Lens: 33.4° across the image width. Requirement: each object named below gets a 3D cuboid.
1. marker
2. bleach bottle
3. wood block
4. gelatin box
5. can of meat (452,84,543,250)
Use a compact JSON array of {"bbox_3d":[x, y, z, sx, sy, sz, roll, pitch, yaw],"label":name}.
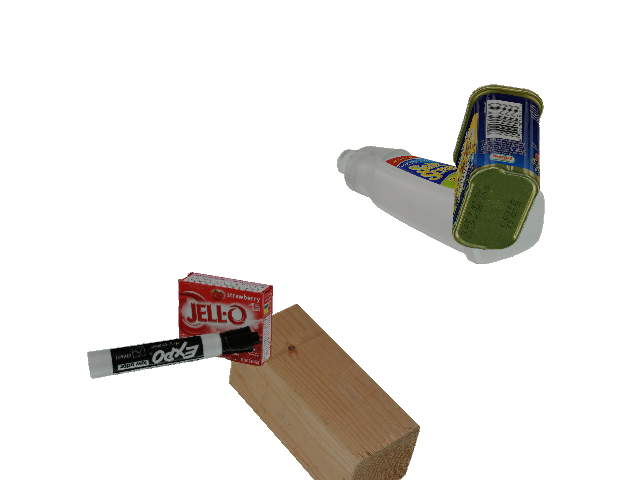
[{"bbox_3d":[-0.102,0.078,0.753,0.121,0.020,0.020,-8,2,-14],"label":"marker"},{"bbox_3d":[0.101,-0.049,1.080,0.102,0.068,0.251,-14,25,-36],"label":"bleach bottle"},{"bbox_3d":[0.000,0.176,1.147,0.090,0.090,0.206,-23,51,-32],"label":"wood block"},{"bbox_3d":[-0.090,0.074,1.002,0.089,0.073,0.030,8,18,19],"label":"gelatin box"},{"bbox_3d":[0.135,-0.053,0.820,0.057,0.084,0.102,9,-37,0],"label":"can of meat"}]
